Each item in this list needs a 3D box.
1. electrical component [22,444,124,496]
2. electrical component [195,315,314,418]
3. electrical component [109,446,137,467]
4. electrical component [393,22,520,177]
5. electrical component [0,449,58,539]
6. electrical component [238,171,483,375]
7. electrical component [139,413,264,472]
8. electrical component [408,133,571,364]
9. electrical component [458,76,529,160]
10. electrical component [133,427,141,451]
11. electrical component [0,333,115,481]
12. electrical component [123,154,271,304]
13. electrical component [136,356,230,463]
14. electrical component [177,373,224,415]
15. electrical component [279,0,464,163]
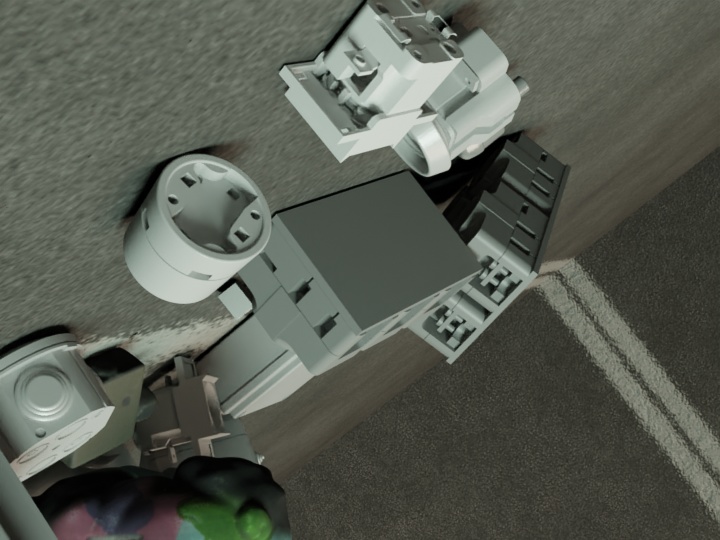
[{"bbox_3d":[-0.204,0.135,0.772,0.081,0.043,0.043,-42,169,28],"label":"electrical component"},{"bbox_3d":[-0.062,0.063,0.883,0.109,0.056,0.109,-40,170,17],"label":"electrical component"},{"bbox_3d":[-0.205,0.198,0.860,0.057,0.113,0.078,-37,170,18],"label":"electrical component"},{"bbox_3d":[0.042,-0.086,0.558,0.057,0.058,0.078,-38,171,-8],"label":"electrical component"},{"bbox_3d":[-0.196,0.119,0.502,0.079,0.121,0.063,-32,172,-23],"label":"electrical component"},{"bbox_3d":[0.000,0.000,0.710,0.062,0.089,0.150,-44,167,36],"label":"electrical component"},{"bbox_3d":[-0.126,0.155,0.866,0.096,0.061,0.061,-12,148,-24],"label":"electrical component"},{"bbox_3d":[0.098,-0.026,0.849,0.105,0.060,0.186,-50,-175,34],"label":"electrical component"},{"bbox_3d":[0.081,-0.100,0.686,0.061,0.035,0.035,-39,170,-2],"label":"electrical component"},{"bbox_3d":[-0.178,0.145,0.935,0.035,0.035,0.061,-34,172,-14],"label":"electrical component"},{"bbox_3d":[-0.174,0.074,0.570,0.080,0.051,0.080,-35,170,-7],"label":"electrical component"},{"bbox_3d":[-0.075,-0.017,0.486,0.055,0.055,0.047,-27,170,-44],"label":"electrical component"},{"bbox_3d":[-0.137,0.109,0.811,0.064,0.081,0.042,-14,170,2],"label":"electrical component"},{"bbox_3d":[-0.131,0.111,0.909,0.066,0.048,0.055,-41,161,25],"label":"electrical component"},{"bbox_3d":[0.009,-0.087,0.481,0.064,0.042,0.081,-46,167,35],"label":"electrical component"}]
